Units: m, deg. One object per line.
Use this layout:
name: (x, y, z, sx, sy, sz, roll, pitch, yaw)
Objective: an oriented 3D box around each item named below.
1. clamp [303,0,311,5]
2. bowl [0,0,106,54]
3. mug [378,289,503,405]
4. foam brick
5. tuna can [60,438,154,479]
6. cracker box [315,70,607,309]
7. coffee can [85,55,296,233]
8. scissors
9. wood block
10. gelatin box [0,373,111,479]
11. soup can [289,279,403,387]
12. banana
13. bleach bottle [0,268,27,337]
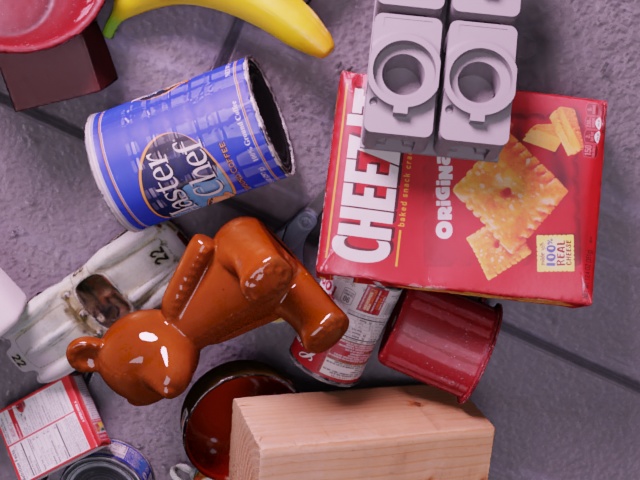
clamp: (-0.022, -0.264, 0.822, 0.120, 0.039, 0.171, 19, 112, 8)
bowl: (-0.246, -0.208, 0.821, 0.161, 0.055, 0.162, 6, 73, -22)
mug: (0.105, 0.071, 0.913, 0.081, 0.093, 0.117, 22, 80, 0)
foam brick: (-0.214, -0.142, 0.869, 0.078, 0.053, 0.051, -12, 108, 7)
tuna can: (-0.203, 0.233, 1.012, 0.086, 0.033, 0.086, 1, 109, 3)
cracker box: (0.111, -0.039, 0.845, 0.213, 0.072, 0.164, 7, 84, 1)
coffee can: (-0.103, -0.076, 0.858, 0.140, 0.102, 0.103, -19, 107, 10)
scissors: (-0.006, 0.001, 0.927, 0.202, 0.016, 0.096, -34, 107, 13)
wood block: (0.033, 0.186, 0.914, 0.205, 0.091, 0.090, -2, 111, -18)
gelatin box: (-0.247, 0.174, 0.981, 0.089, 0.030, 0.073, -29, 78, 13)
soup can: (0.023, 0.066, 0.920, 0.068, 0.068, 0.102, 23, 109, -5)
banana: (-0.082, -0.187, 0.841, 0.198, 0.037, 0.070, 9, 126, 17)
bleach bottle: (-0.360, -0.006, 0.872, 0.102, 0.068, 0.250, -37, 110, 7)
